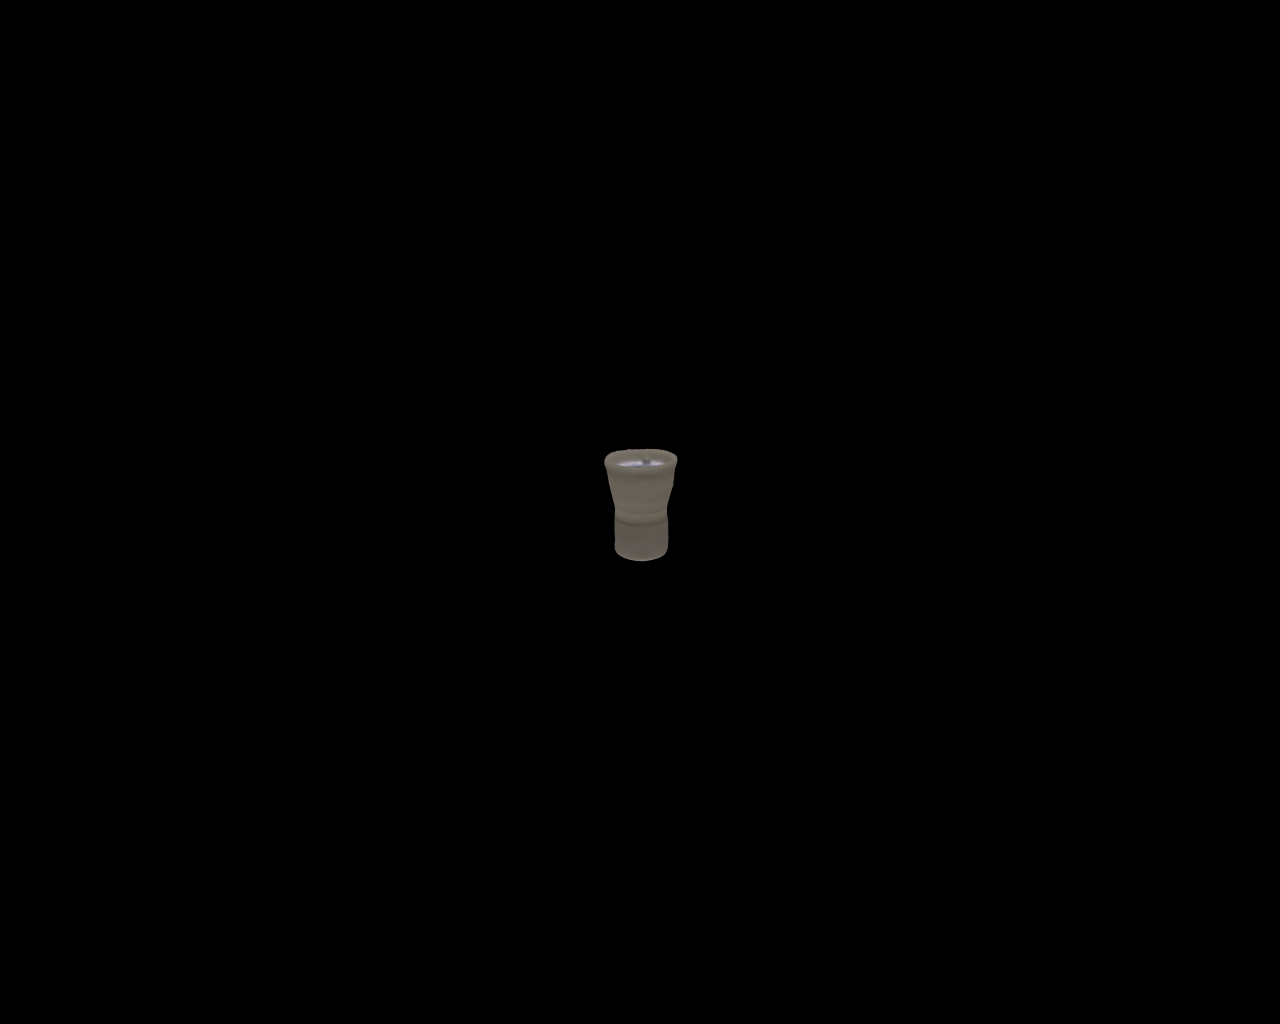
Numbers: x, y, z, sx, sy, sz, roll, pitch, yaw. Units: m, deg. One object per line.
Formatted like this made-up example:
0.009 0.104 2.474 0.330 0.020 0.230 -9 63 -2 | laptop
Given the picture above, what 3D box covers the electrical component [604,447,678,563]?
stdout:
0.001 -0.003 0.650 0.044 0.065 0.044 0 20 0 | electrical component
